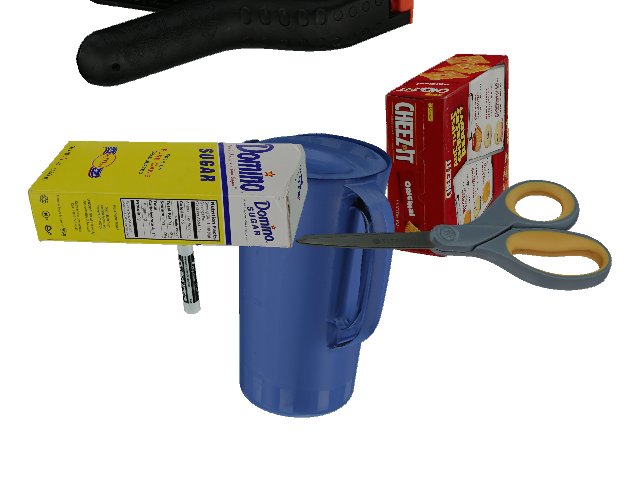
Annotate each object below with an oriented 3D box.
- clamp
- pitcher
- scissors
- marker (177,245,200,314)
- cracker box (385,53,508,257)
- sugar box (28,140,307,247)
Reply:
[{"bbox_3d":[-0.038,-0.108,0.507,0.171,0.039,0.120,-3,40,0],"label":"clamp"},{"bbox_3d":[-0.008,0.035,0.949,0.145,0.243,0.149,7,22,7],"label":"pitcher"},{"bbox_3d":[0.090,-0.013,0.696,0.201,0.096,0.016,11,-42,0],"label":"scissors"},{"bbox_3d":[-0.150,0.029,1.203,0.020,0.121,0.020,-2,31,1],"label":"marker"},{"bbox_3d":[0.137,-0.097,1.124,0.072,0.164,0.213,7,22,26],"label":"cracker box"},{"bbox_3d":[-0.101,-0.035,0.740,0.176,0.048,0.093,-1,28,7],"label":"sugar box"}]
